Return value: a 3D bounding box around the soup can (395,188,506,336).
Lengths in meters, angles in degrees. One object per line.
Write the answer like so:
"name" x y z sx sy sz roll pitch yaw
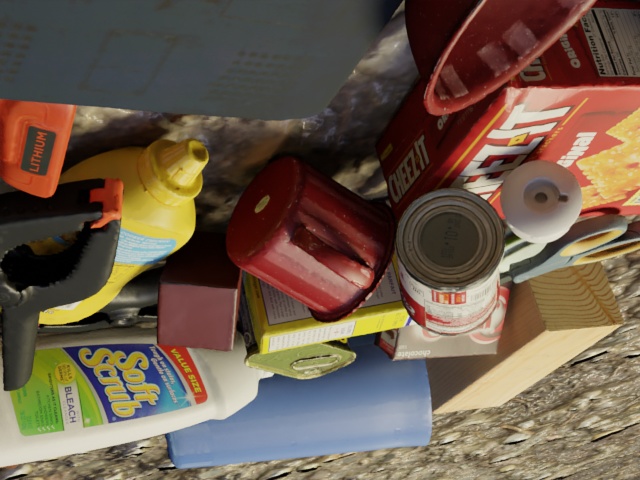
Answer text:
"soup can" 0.083 0.016 0.679 0.068 0.068 0.102 -15 159 1

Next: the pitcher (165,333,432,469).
"pitcher" -0.024 0.132 0.983 0.242 0.149 0.145 -7 170 -7

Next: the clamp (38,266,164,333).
"clamp" -0.143 0.041 0.809 0.171 0.039 0.120 -6 155 -26

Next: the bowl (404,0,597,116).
"bowl" 0.092 -0.134 0.499 0.162 0.055 0.162 -39 167 -11

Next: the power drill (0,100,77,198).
"power drill" -0.224 -0.057 0.532 0.187 0.057 0.185 -2 153 -25

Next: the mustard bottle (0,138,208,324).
"mustard bottle" -0.136 -0.009 0.681 0.096 0.058 0.192 18 141 -41

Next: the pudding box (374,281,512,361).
"pudding box" 0.108 0.054 0.915 0.113 0.039 0.090 0 108 -26

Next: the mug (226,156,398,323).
"mug" -0.005 0.001 0.700 0.081 0.117 0.093 31 97 -28

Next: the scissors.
"scissors" 0.155 0.017 0.803 0.202 0.016 0.096 -18 161 20

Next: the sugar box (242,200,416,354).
"sugar box" 0.032 0.022 0.797 0.176 0.093 0.048 -8 156 -11

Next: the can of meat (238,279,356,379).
"can of meat" -0.024 0.059 0.856 0.058 0.084 0.102 -27 152 25

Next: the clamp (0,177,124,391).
"clamp" -0.187 0.027 0.649 0.210 0.036 0.164 -25 139 24

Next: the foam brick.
"foam brick" -0.081 0.034 0.732 0.053 0.078 0.051 6 117 -2

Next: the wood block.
"wood block" 0.178 0.084 1.012 0.090 0.091 0.206 -2 153 -27

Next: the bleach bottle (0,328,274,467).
"bleach bottle" -0.152 0.110 0.862 0.250 0.102 0.068 -9 167 -24

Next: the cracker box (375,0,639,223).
"cracker box" 0.166 -0.076 0.684 0.213 0.072 0.164 -3 154 -22
